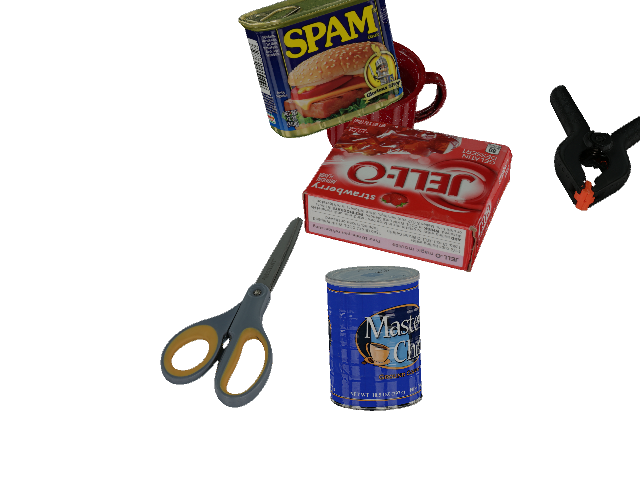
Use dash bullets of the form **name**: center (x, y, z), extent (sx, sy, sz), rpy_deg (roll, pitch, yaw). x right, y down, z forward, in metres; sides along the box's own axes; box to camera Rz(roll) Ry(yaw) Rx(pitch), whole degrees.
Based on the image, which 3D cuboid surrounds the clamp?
- **clamp**: center (0.286, -0.104, 1.143), extent (0.120, 0.039, 0.171), rpy_deg (19, 48, 19)

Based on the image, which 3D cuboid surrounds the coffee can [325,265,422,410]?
- **coffee can**: center (0.059, 0.105, 1.171), extent (0.103, 0.140, 0.103), rpy_deg (-2, 8, 0)

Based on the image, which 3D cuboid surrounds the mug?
- **mug**: center (0.058, -0.127, 0.980), extent (0.117, 0.093, 0.081), rpy_deg (-11, -37, -9)

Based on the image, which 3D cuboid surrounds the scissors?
- **scissors**: center (-0.071, 0.051, 0.863), extent (0.096, 0.016, 0.201), rpy_deg (-1, 44, 7)

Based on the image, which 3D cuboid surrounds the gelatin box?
- **gelatin box**: center (0.045, -0.026, 0.541), extent (0.089, 0.030, 0.073), rpy_deg (13, 41, 17)

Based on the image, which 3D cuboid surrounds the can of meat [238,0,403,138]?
- **can of meat**: center (0.003, -0.127, 0.746), extent (0.102, 0.084, 0.057), rpy_deg (-21, 24, -16)
